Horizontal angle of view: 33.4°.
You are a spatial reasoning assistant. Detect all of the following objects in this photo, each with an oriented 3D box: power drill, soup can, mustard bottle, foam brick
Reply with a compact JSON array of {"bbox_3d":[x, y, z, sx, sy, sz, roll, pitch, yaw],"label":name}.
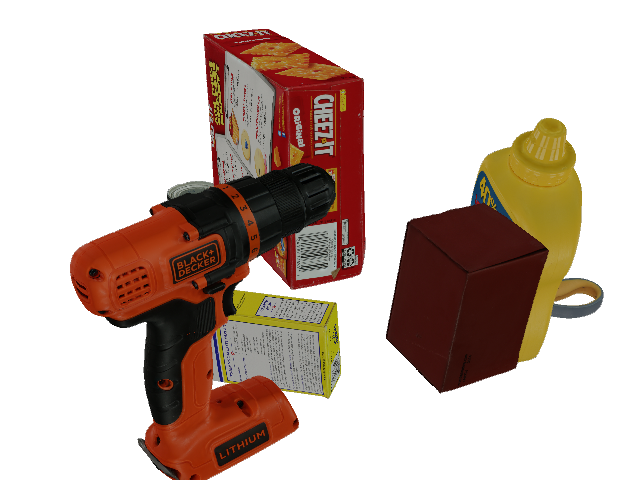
[{"bbox_3d":[-0.062,0.053,0.696,0.184,0.188,0.057,-23,32,-28],"label":"power drill"},{"bbox_3d":[-0.153,-0.014,1.318,0.068,0.102,0.068,-1,26,1],"label":"soup can"},{"bbox_3d":[0.135,-0.006,0.728,0.058,0.096,0.192,-9,-41,-14],"label":"mustard bottle"},{"bbox_3d":[0.073,0.028,0.544,0.052,0.078,0.051,-13,39,-29],"label":"foam brick"}]

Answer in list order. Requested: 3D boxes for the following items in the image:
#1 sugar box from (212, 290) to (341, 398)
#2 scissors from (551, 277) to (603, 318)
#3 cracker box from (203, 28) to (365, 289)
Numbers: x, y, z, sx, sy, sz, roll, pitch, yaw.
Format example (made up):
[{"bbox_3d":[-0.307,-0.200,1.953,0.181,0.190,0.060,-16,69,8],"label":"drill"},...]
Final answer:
[{"bbox_3d":[-0.071,0.096,1.038,0.176,0.093,0.048,8,36,17],"label":"sugar box"},{"bbox_3d":[0.157,0.047,0.936,0.201,0.016,0.096,-5,33,-25],"label":"scissors"},{"bbox_3d":[-0.033,-0.077,0.895,0.072,0.164,0.214,-9,24,-19],"label":"cracker box"}]
